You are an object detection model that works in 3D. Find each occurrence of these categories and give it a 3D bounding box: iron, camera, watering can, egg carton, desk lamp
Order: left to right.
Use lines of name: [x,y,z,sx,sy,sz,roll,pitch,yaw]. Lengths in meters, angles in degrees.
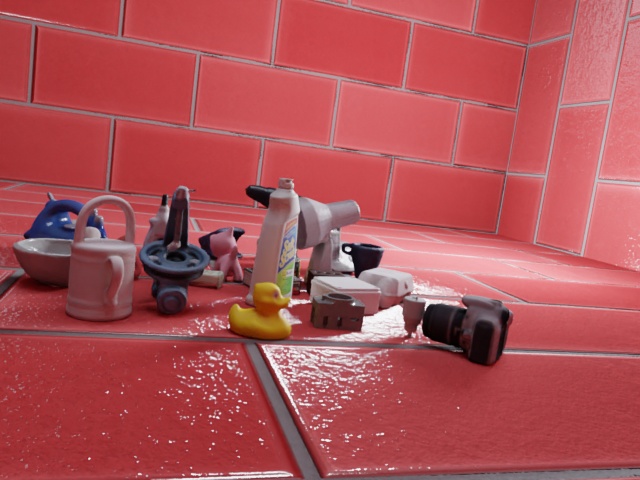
iron: [-0.550,-0.024,1.298,0.257,0.141,0.119,11,8,28]
watering can: [-0.354,0.023,0.926,0.172,0.194,0.101,12,8,30]
desk lamp: [0.013,0.005,1.371,0.204,0.213,0.117,4,8,-28]
egg carton: [0.146,0.107,1.287,0.107,0.069,0.151,11,8,26]
camera: [0.257,0.142,1.001,0.136,0.101,0.144,11,8,26]

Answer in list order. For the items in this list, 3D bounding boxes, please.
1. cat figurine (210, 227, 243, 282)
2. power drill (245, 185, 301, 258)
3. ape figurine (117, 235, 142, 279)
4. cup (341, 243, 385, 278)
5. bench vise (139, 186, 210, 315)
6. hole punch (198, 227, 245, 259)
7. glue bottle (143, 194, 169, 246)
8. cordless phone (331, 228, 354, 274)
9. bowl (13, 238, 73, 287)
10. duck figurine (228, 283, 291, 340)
cat figurine: [-0.218,0.028,1.333,0.067,0.118,0.127,4,8,-28]
power drill: [-0.110,-0.043,1.642,0.230,0.208,0.075,6,8,-14]
ape figurine: [-0.405,0.035,1.185,0.076,0.092,0.077,4,8,-27]
cup: [0.108,0.058,1.531,0.117,0.095,0.092,10,8,18]
bench vise: [-0.273,0.006,1.037,0.122,0.220,0.206,3,9,-34]
hole punch: [-0.274,0.003,1.579,0.100,0.091,0.109,13,9,37]
glue bottle: [-0.373,-0.023,1.347,0.078,0.173,0.037,3,8,-30]
cordless phone: [0.057,0.000,1.569,0.093,0.185,0.148,14,10,40]
bowl: [-0.487,0.046,1.082,0.167,0.075,0.167,7,7,-1]
duck figurine: [-0.095,0.111,0.934,0.104,0.086,0.077,7,7,-2]
